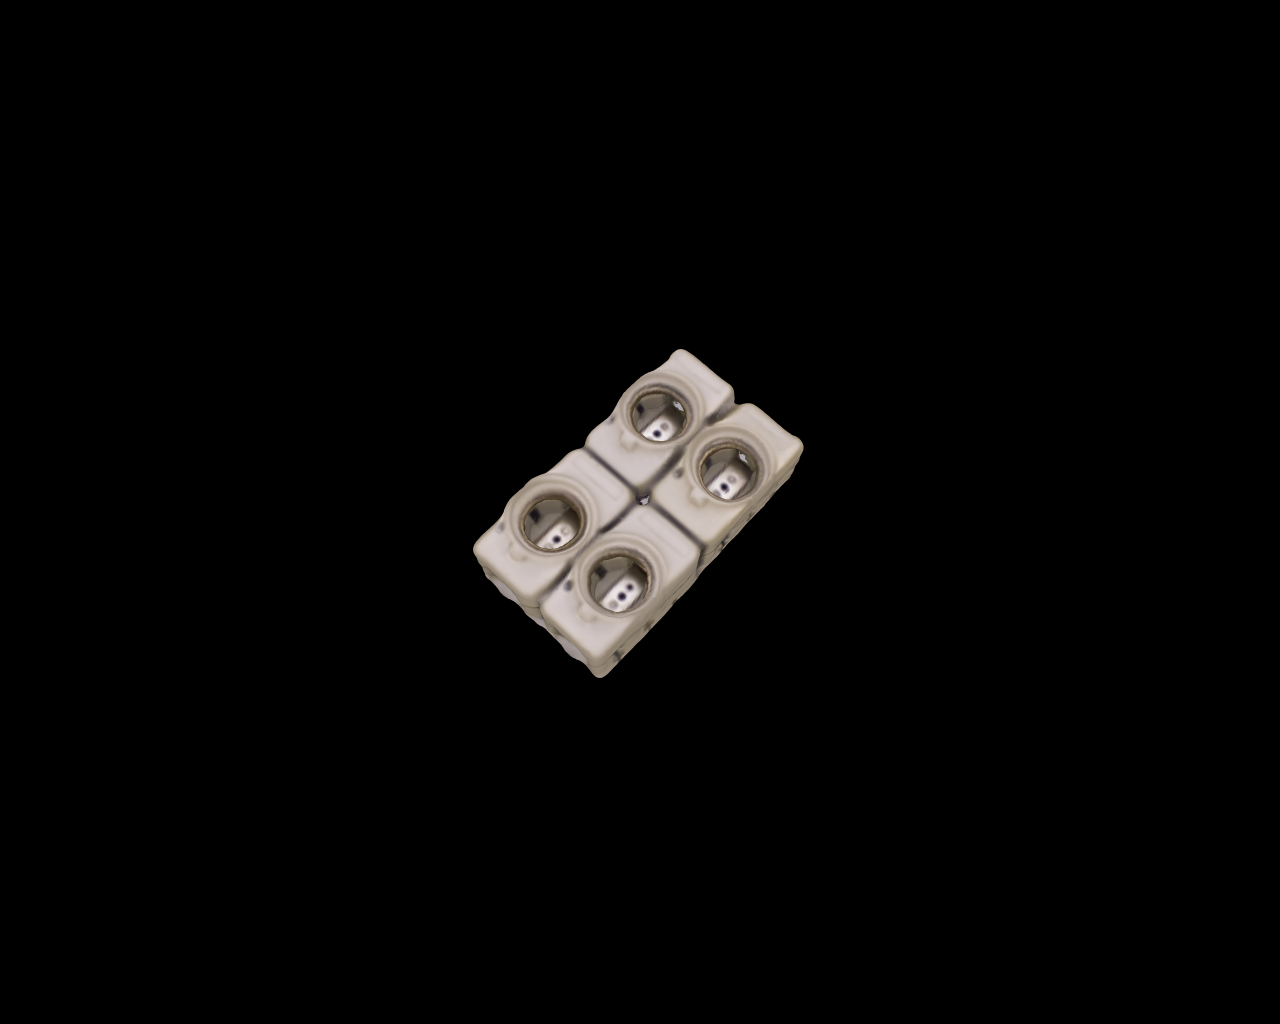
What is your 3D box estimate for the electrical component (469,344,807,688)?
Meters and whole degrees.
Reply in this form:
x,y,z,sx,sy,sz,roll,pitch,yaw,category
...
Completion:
x,y,z,sx,sy,sz,roll,pitch,yaw,category
0.001,-0.003,0.650,0.105,0.186,0.060,41,-15,14,electrical component
